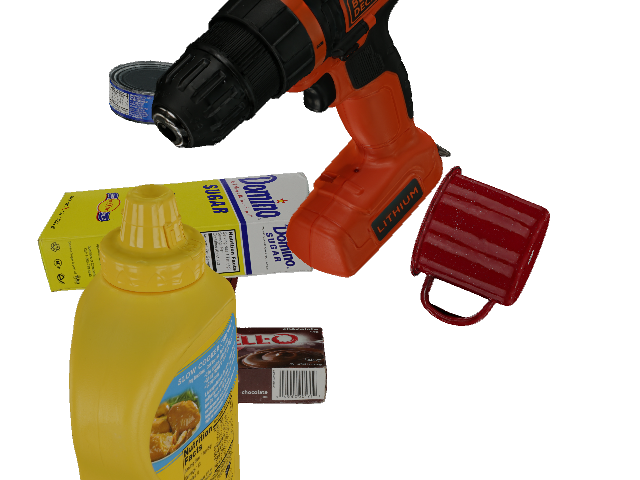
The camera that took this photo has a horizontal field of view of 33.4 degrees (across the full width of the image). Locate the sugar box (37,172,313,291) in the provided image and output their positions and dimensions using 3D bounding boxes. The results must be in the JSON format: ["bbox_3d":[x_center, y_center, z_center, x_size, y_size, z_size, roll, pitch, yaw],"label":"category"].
[{"bbox_3d":[-0.094,-0.008,0.728,0.176,0.048,0.093,-7,23,2],"label":"sugar box"}]

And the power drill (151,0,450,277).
[{"bbox_3d":[0.002,-0.066,0.557,0.057,0.184,0.187,30,-27,30],"label":"power drill"}]

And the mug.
[{"bbox_3d":[0.120,0.010,0.824,0.081,0.117,0.093,23,-9,16],"label":"mug"}]

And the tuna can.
[{"bbox_3d":[-0.160,-0.142,1.024,0.086,0.034,0.086,5,28,-3],"label":"tuna can"}]

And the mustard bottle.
[{"bbox_3d":[-0.067,0.067,0.445,0.058,0.192,0.096,12,28,19],"label":"mustard bottle"}]

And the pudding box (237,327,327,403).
[{"bbox_3d":[-0.052,0.108,0.936,0.113,0.039,0.090,2,18,-3],"label":"pudding box"}]

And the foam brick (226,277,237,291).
[{"bbox_3d":[-0.128,0.037,1.129,0.078,0.051,0.053,16,31,2],"label":"foam brick"}]
